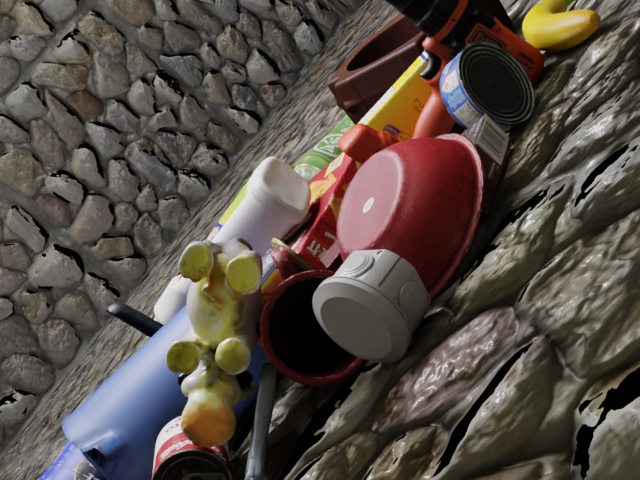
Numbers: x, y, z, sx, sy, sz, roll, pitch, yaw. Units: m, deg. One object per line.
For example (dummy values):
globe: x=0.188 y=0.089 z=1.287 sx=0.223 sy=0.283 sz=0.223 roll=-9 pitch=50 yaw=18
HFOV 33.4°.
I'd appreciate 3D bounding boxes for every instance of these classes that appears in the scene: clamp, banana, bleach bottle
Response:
clamp: x=-0.152 y=0.118 z=1.147 sx=0.171 sy=0.120 sz=0.039 roll=-9 pitch=9 yaw=-19
banana: x=0.233 y=-0.216 z=1.054 sx=0.070 sy=0.037 sz=0.197 roll=-46 pitch=11 yaw=20
bleach bottle: x=-0.110 y=0.027 z=1.165 sx=0.251 sy=0.068 sz=0.102 roll=-49 pitch=12 yaw=22

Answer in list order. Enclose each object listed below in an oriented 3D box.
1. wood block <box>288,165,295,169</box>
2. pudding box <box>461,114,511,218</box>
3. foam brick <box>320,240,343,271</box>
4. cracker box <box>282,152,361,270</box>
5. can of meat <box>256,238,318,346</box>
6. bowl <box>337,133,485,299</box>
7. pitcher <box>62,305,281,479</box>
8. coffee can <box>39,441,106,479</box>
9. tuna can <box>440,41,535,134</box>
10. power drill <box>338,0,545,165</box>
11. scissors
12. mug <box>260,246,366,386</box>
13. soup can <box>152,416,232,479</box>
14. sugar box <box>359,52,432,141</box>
wood block: x=-0.078 y=-0.002 z=1.445 sx=0.206 sy=0.090 sz=0.090 roll=-38 pitch=15 yaw=48
pudding box: x=0.115 y=-0.044 z=0.923 sx=0.090 sy=0.039 sz=0.113 roll=-39 pitch=15 yaw=43
foam brick: x=0.045 y=0.010 z=0.984 sx=0.078 sy=0.053 sz=0.051 roll=-49 pitch=10 yaw=2
cracker box: x=-0.008 y=0.001 z=1.186 sx=0.164 sy=0.072 sz=0.213 roll=-40 pitch=14 yaw=44
can of meat: x=-0.026 y=0.062 z=0.964 sx=0.084 sy=0.102 sz=0.057 roll=-53 pitch=11 yaw=-5
bowl: x=0.061 y=-0.021 z=0.864 sx=0.162 sy=0.055 sz=0.162 roll=-43 pitch=35 yaw=41
pitcher: x=-0.122 y=0.139 z=1.049 sx=0.243 sy=0.145 sz=0.149 roll=-46 pitch=32 yaw=-4
coffee can: x=-0.242 y=0.261 z=1.145 sx=0.103 sy=0.102 sz=0.140 roll=-35 pitch=17 yaw=55
tuna can: x=0.151 y=-0.135 z=0.968 sx=0.034 sy=0.086 sz=0.086 roll=-40 pitch=13 yaw=51
power drill: x=0.097 y=-0.150 z=1.031 sx=0.188 sy=0.184 sz=0.057 roll=-56 pitch=12 yaw=14
scissors: x=-0.048 y=0.163 z=0.821 sx=0.201 sy=0.016 sz=0.096 roll=-90 pitch=8 yaw=-76
mug: x=-0.010 y=0.058 z=0.884 sx=0.093 sy=0.117 sz=0.081 roll=-30 pitch=4 yaw=-3
soup can: x=-0.110 y=0.196 z=0.918 sx=0.068 sy=0.068 sz=0.102 roll=-49 pitch=10 yaw=2
sugar box: x=0.121 y=-0.139 z=1.091 sx=0.176 sy=0.093 sz=0.048 roll=-47 pitch=12 yaw=14
